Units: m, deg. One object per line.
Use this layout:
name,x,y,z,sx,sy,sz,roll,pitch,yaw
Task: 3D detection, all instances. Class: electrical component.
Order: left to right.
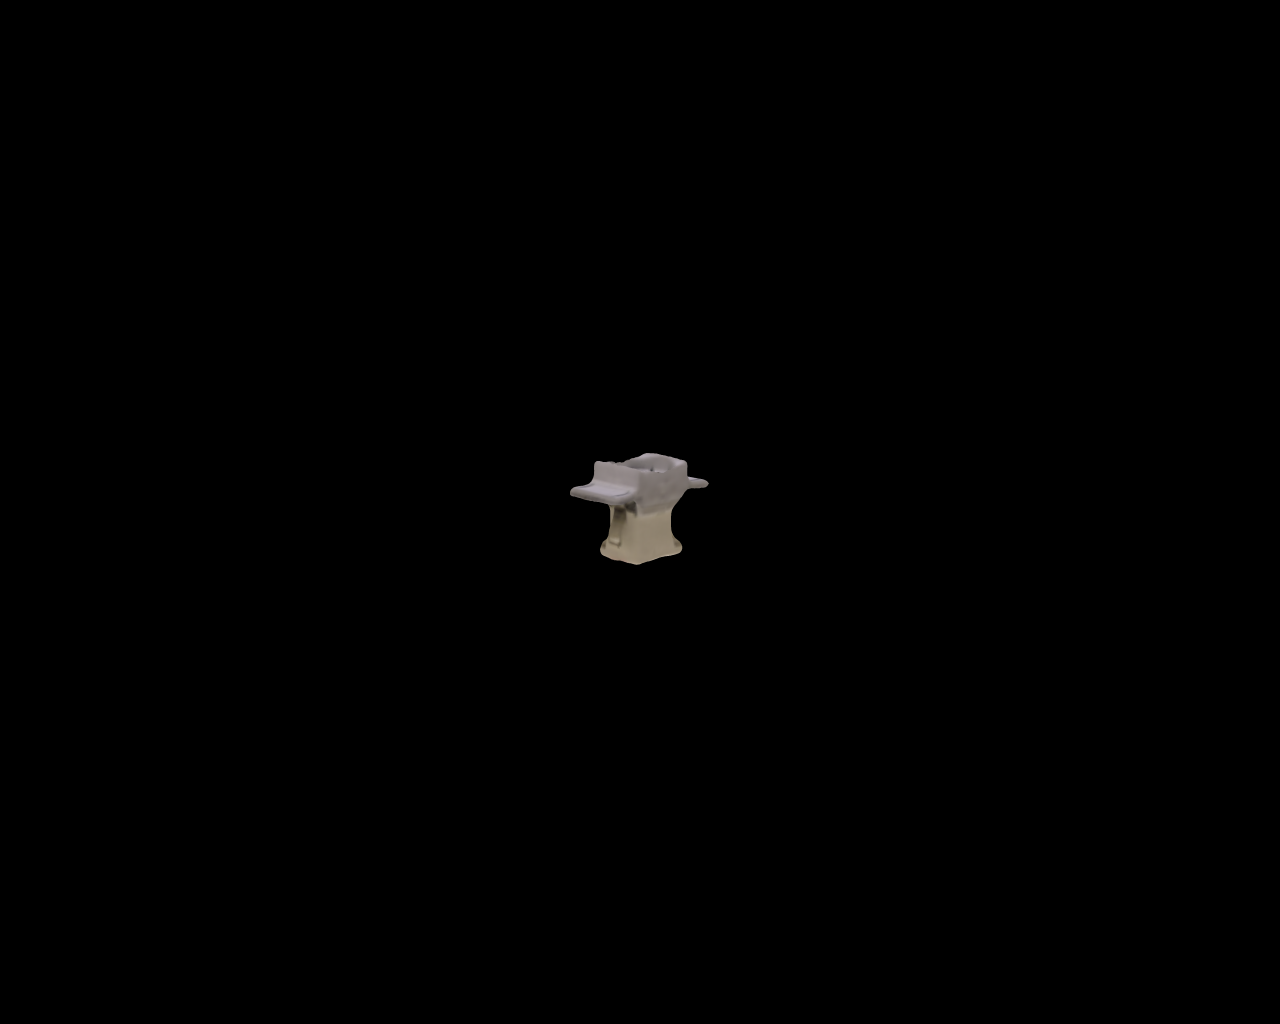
electrical component,0.001,-0.003,0.650,0.081,0.063,0.042,-11,17,-42
